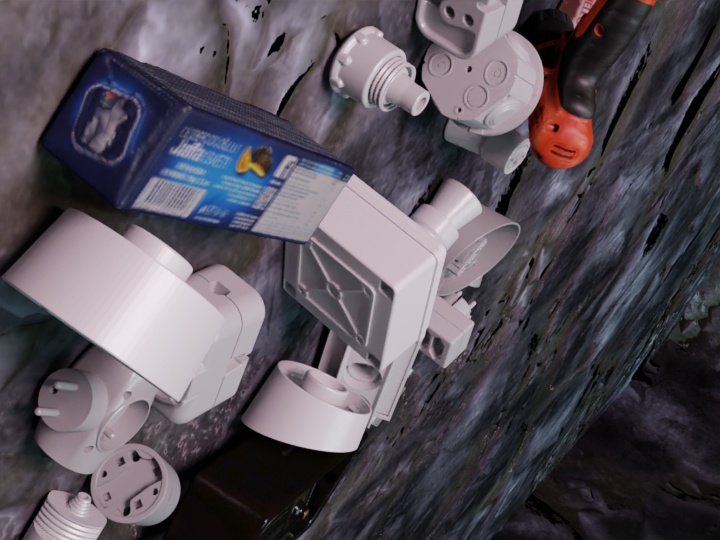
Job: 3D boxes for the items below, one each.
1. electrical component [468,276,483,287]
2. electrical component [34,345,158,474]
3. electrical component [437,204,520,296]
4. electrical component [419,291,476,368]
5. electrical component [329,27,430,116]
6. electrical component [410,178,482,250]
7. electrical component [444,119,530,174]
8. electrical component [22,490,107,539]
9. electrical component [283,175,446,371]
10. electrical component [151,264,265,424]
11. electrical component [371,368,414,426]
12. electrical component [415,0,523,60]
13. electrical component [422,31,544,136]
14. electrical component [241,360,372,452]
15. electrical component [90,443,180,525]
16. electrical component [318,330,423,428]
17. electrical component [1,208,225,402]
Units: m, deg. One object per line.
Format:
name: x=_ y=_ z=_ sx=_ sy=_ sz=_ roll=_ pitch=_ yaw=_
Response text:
electrical component: x=0.117 y=-0.021 z=1.100 sx=0.065 sy=0.044 sz=0.044 roll=-63 pitch=158 yaw=13
electrical component: x=-0.165 y=0.079 z=0.644 sx=0.077 sy=0.044 sz=0.079 roll=-54 pitch=160 yaw=3
electrical component: x=0.096 y=-0.020 z=1.018 sx=0.099 sy=0.064 sz=0.099 roll=-44 pitch=158 yaw=-23
electrical component: x=0.089 y=0.049 z=1.115 sx=0.077 sy=0.066 sz=0.047 roll=-40 pitch=156 yaw=-32
electrical component: x=0.015 y=-0.120 z=0.680 sx=0.048 sy=0.062 sz=0.048 roll=-44 pitch=158 yaw=-23
electrical component: x=0.074 y=-0.047 z=0.955 sx=0.055 sy=0.045 sz=0.045 roll=-47 pitch=159 yaw=-13
electrical component: x=0.108 y=-0.110 z=0.896 sx=0.044 sy=0.065 sz=0.044 roll=-44 pitch=159 yaw=-22
electrical component: x=-0.206 y=0.185 z=0.731 sx=0.081 sy=0.043 sz=0.043 roll=-58 pitch=159 yaw=13
electrical component: x=0.000 y=0.000 z=0.780 sx=0.056 sy=0.109 sz=0.108 roll=-38 pitch=155 yaw=-29
electrical component: x=-0.109 y=0.050 z=0.703 sx=0.059 sy=0.054 sz=0.095 roll=-27 pitch=148 yaw=-50
electrical component: x=0.025 y=0.118 z=1.123 sx=0.081 sy=0.043 sz=0.043 roll=-53 pitch=160 yaw=1
electrical component: x=0.080 y=-0.196 z=0.710 sx=0.059 sy=0.054 sz=0.095 roll=-39 pitch=156 yaw=-33
electrical component: x=0.089 y=-0.141 z=0.784 sx=0.080 sy=0.080 sz=0.051 roll=-58 pitch=154 yaw=13
electrical component: x=-0.042 y=0.120 z=0.909 sx=0.064 sy=0.099 sz=0.099 roll=-62 pitch=159 yaw=8
electrical component: x=-0.159 y=0.156 z=0.771 sx=0.055 sy=0.055 sz=0.047 roll=-49 pitch=163 yaw=-11
electrical component: x=0.007 y=0.076 z=0.975 sx=0.063 sy=0.079 sz=0.121 roll=-75 pitch=-177 yaw=-48
electrical component: x=-0.119 y=0.012 z=0.549 sx=0.060 sy=0.108 sz=0.108 roll=-55 pitch=161 yaw=-12
